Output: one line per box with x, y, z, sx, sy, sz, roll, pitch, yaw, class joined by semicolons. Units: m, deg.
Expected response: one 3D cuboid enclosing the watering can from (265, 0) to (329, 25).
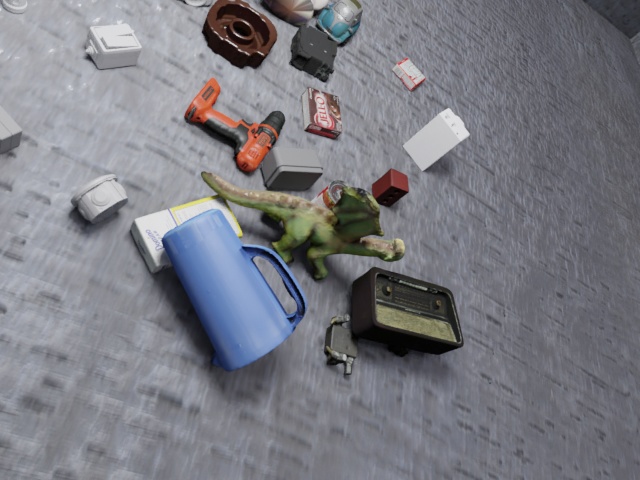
-0.114;-0.706;1.356;0.345;0.102;0.229;24;53;-33;watering can

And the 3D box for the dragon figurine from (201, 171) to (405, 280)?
0.003;-0.048;0.950;0.406;0.240;0.125;33;50;-31;dragon figurine
